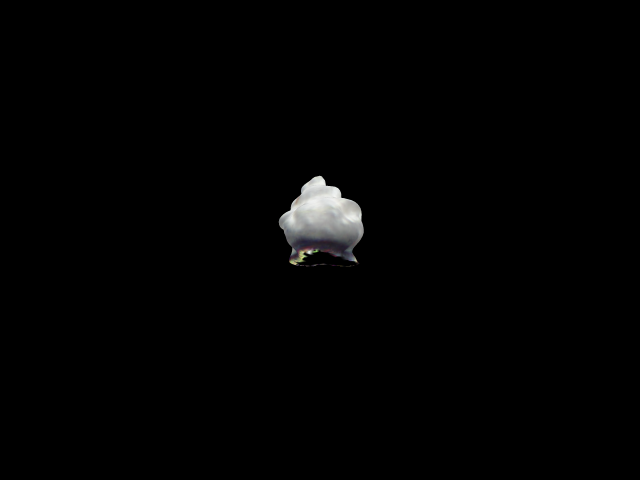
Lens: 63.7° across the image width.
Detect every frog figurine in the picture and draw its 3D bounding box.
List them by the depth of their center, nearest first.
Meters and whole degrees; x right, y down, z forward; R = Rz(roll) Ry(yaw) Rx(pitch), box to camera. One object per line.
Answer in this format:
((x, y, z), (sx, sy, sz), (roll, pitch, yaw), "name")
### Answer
((0.003, -0.043, 0.850), (0.137, 0.162, 0.121), (-9, -23, 22), "frog figurine")
